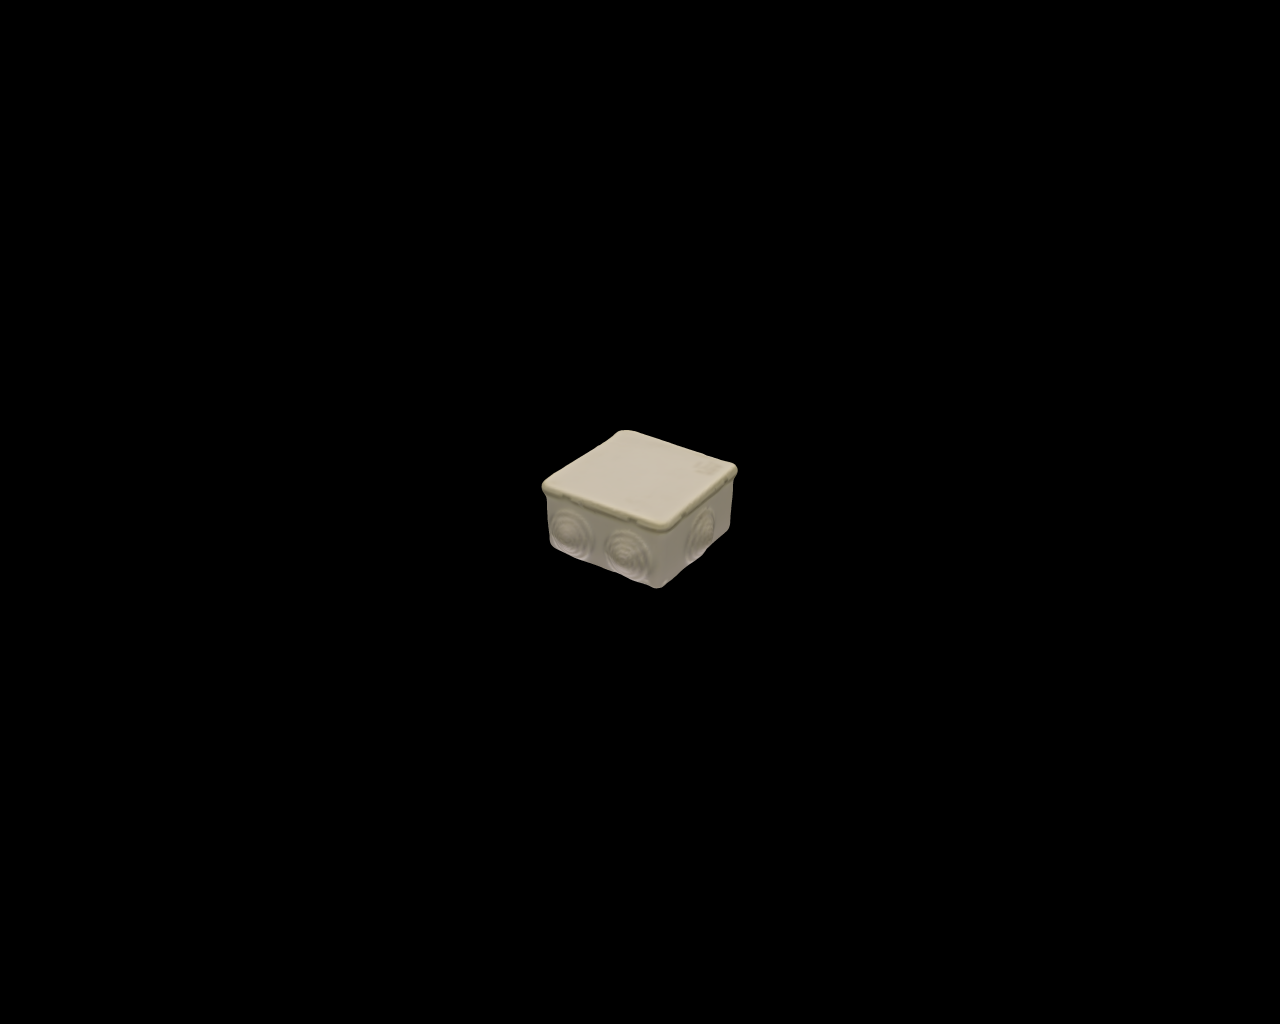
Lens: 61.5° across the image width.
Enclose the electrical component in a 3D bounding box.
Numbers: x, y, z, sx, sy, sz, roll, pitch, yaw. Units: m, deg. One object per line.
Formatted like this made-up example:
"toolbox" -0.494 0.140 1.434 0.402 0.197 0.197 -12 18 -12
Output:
"electrical component" 0.001 -0.003 0.650 0.100 0.048 0.100 20 36 29
